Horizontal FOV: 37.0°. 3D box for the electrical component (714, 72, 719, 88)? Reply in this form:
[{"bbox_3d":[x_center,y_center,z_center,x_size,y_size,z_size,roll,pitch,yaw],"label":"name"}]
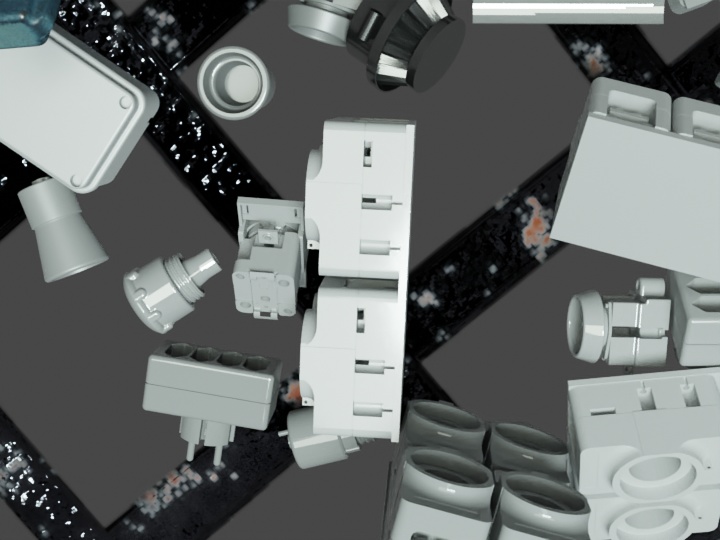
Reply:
[{"bbox_3d":[0.278,-0.122,0.662,0.095,0.053,0.059,25,100,-1],"label":"electrical component"}]

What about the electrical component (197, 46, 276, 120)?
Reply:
[{"bbox_3d":[-0.074,-0.117,0.677,0.044,0.065,0.044,1,99,4],"label":"electrical component"}]

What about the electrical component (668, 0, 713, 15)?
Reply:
[{"bbox_3d":[0.197,-0.199,0.646,0.058,0.057,0.078,-20,91,-2],"label":"electrical component"}]

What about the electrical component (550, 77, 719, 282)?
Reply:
[{"bbox_3d":[0.203,-0.052,0.658,0.150,0.061,0.089,15,128,6],"label":"electrical component"}]

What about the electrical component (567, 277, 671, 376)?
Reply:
[{"bbox_3d":[0.167,0.037,0.700,0.055,0.048,0.066,1,100,-4],"label":"electrical component"}]

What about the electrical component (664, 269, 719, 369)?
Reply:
[{"bbox_3d":[0.223,0.040,0.691,0.047,0.065,0.076,0,128,3],"label":"electrical component"}]

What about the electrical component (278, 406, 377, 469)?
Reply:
[{"bbox_3d":[-0.013,0.107,0.724,0.078,0.040,0.040,-14,98,6],"label":"electrical component"}]

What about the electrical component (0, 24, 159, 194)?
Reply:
[{"bbox_3d":[-0.197,-0.110,0.690,0.113,0.057,0.078,34,100,-3],"label":"electrical component"}]

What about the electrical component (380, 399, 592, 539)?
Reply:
[{"bbox_3d":[0.072,0.137,0.650,0.105,0.186,0.060,15,100,1],"label":"electrical component"}]

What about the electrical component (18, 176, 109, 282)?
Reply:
[{"bbox_3d":[-0.199,-0.030,0.713,0.044,0.044,0.065,-21,93,7],"label":"electrical component"}]

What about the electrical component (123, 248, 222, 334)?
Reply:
[{"bbox_3d":[-0.122,0.009,0.713,0.062,0.048,0.048,-32,96,1],"label":"electrical component"}]

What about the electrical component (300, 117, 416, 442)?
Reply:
[{"bbox_3d":[0.000,0.000,0.672,0.060,0.105,0.186,3,100,3],"label":"electrical component"}]

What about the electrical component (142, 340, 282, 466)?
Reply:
[{"bbox_3d":[-0.101,0.094,0.724,0.083,0.047,0.075,9,100,2],"label":"electrical component"}]

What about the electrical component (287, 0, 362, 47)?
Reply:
[{"bbox_3d":[-0.018,-0.173,0.675,0.066,0.048,0.055,17,92,0],"label":"electrical component"}]

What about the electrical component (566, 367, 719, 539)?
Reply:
[{"bbox_3d":[0.228,0.117,0.676,0.186,0.060,0.105,-6,135,4],"label":"electrical component"}]

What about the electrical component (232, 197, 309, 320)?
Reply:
[{"bbox_3d":[-0.057,-0.007,0.689,0.042,0.063,0.081,3,141,2],"label":"electrical component"}]
